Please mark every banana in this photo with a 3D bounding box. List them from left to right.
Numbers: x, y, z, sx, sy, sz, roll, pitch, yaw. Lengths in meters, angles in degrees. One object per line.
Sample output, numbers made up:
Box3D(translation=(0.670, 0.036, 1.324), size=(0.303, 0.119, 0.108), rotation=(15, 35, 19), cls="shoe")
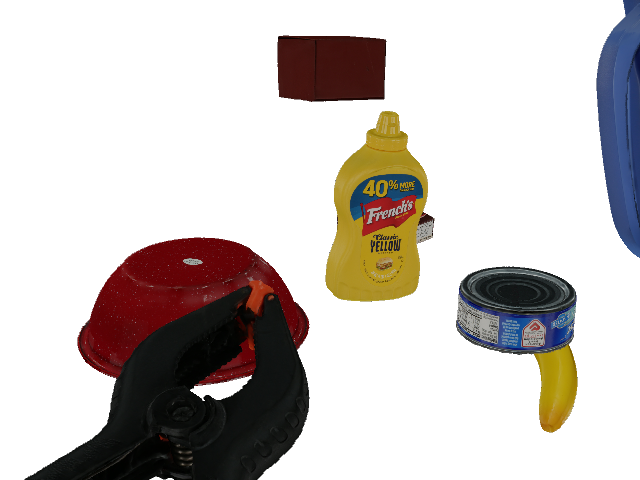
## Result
Box3D(translation=(0.235, 0.128, 1.136), size=(0.069, 0.037, 0.198), rotation=(-25, 34, 3), cls="banana")

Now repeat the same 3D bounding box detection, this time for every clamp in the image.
Box3D(translation=(-0.045, 0.084, 0.408), size=(0.120, 0.039, 0.171), rotation=(24, 49, 17), cls="clamp")

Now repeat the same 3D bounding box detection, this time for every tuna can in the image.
Box3D(translation=(0.143, 0.049, 0.779), size=(0.086, 0.034, 0.086), rotation=(0, 21, 0), cls="tuna can")

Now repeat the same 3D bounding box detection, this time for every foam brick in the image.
Box3D(translation=(0.010, -0.144, 0.891), size=(0.078, 0.051, 0.053), rotation=(-8, 16, -36), cls="foam brick")

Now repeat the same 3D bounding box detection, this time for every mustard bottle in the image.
Box3D(translation=(0.060, -0.036, 1.077), size=(0.096, 0.192, 0.058), rotation=(-3, 22, -19), cls="mustard bottle")

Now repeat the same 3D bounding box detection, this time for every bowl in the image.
Box3D(translation=(-0.089, 0.039, 0.739), size=(0.162, 0.055, 0.162), rotation=(-1, 21, 0), cls="bowl")

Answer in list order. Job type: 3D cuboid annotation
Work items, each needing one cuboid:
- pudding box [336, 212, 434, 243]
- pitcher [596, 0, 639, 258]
Box3D(translation=(0.093, -0.020, 1.537), size=(0.113, 0.039, 0.090), rotation=(-21, 35, -31), cls="pudding box")
Box3D(translation=(0.238, -0.038, 0.610), size=(0.149, 0.243, 0.145), rotation=(-3, 22, 15), cls="pitcher")
